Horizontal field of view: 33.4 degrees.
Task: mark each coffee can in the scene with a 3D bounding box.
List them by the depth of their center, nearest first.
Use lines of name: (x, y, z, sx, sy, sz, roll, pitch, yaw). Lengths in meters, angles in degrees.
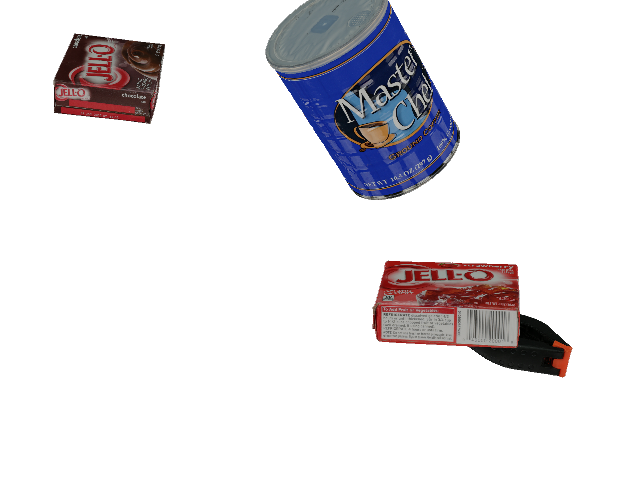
coffee can: (0.035, -0.117, 0.841, 0.103, 0.102, 0.140, 0, -43, 40)

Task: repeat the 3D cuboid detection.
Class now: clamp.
clamp: (0.155, 0.077, 0.994, 0.172, 0.039, 0.120, 20, 32, 23)

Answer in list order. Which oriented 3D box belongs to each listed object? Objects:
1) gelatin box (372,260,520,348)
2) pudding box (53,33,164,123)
gelatin box: (0.081, 0.038, 0.678, 0.089, 0.030, 0.073, 2, 20, 9)
pudding box: (-0.197, -0.153, 1.003, 0.090, 0.039, 0.113, 7, 31, -6)
